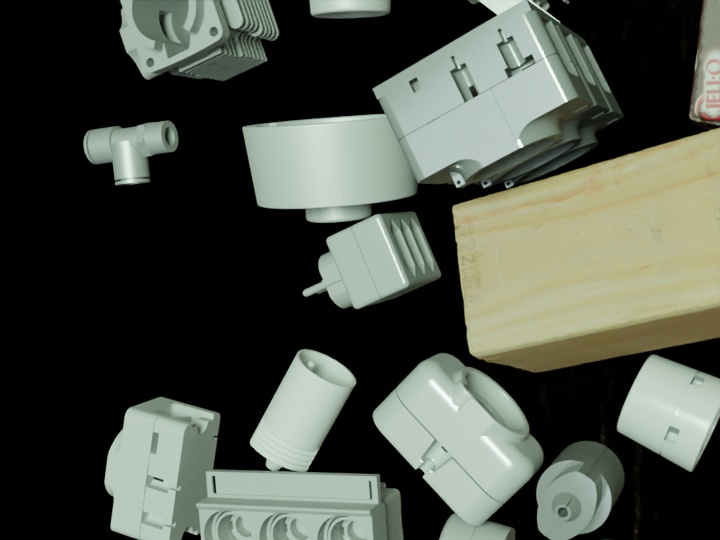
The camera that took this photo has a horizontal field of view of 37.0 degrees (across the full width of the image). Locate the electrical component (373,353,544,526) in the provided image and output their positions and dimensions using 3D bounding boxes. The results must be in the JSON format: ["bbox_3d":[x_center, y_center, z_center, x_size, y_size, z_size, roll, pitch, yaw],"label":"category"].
[{"bbox_3d":[0.064,0.100,0.664,0.095,0.054,0.059,46,109,12],"label":"electrical component"}]

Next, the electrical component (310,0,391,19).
[{"bbox_3d":[-0.007,-0.183,0.669,0.055,0.055,0.047,1,99,22],"label":"electrical component"}]

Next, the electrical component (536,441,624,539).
[{"bbox_3d":[0.126,0.130,0.627,0.043,0.081,0.043,2,95,22],"label":"electrical component"}]

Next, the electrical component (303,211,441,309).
[{"bbox_3d":[0.000,0.000,0.675,0.077,0.066,0.047,-24,85,22],"label":"electrical component"}]

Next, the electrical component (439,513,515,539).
[{"bbox_3d":[0.080,0.226,0.669,0.074,0.052,0.138,12,99,20],"label":"electrical component"}]

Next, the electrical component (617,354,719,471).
[{"bbox_3d":[0.180,0.080,0.617,0.047,0.055,0.055,25,103,22],"label":"electrical component"}]

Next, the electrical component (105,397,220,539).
[{"bbox_3d":[-0.139,0.139,0.751,0.056,0.050,0.089,12,99,21],"label":"electrical component"}]

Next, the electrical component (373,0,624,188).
[{"bbox_3d":[0.083,-0.087,0.588,0.089,0.150,0.061,-27,83,22],"label":"electrical component"}]

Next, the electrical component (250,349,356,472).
[{"bbox_3d":[-0.040,0.098,0.712,0.043,0.043,0.081,33,106,16],"label":"electrical component"}]

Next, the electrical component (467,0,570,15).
[{"bbox_3d":[0.097,-0.174,0.634,0.081,0.042,0.063,41,106,13],"label":"electrical component"}]

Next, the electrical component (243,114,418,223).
[{"bbox_3d":[-0.015,-0.061,0.656,0.108,0.108,0.060,0,100,22],"label":"electrical component"}]

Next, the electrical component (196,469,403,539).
[{"bbox_3d":[-0.037,0.168,0.706,0.121,0.063,0.078,-3,93,22],"label":"electrical component"}]
